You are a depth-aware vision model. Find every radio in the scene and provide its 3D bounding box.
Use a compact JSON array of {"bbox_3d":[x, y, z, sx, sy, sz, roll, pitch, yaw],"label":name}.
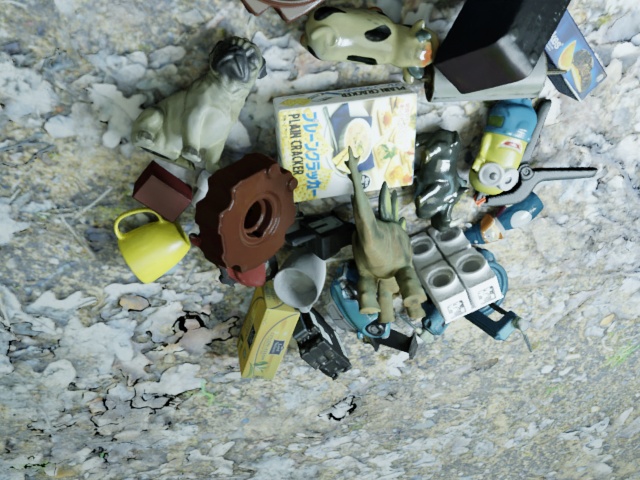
[{"bbox_3d":[0.260,-0.314,0.719,0.073,0.131,0.229,34,80,-28],"label":"radio"}]

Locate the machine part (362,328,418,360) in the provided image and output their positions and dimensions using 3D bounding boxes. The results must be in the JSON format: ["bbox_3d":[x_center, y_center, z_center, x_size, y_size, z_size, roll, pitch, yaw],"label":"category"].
[{"bbox_3d":[0.134,0.199,1.084,0.039,0.139,0.084,-46,129,-34],"label":"machine part"}]

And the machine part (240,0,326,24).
[{"bbox_3d":[-0.044,-0.396,0.668,0.201,0.087,0.200,-32,125,9],"label":"machine part"}]

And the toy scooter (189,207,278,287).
[{"bbox_3d":[-0.146,0.013,0.903,0.135,0.075,0.183,-20,125,-22],"label":"toy scooter"}]

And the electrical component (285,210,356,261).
[{"bbox_3d":[-0.002,-0.003,0.918,0.119,0.075,0.047,-25,129,-30],"label":"electrical component"}]

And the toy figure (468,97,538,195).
[{"bbox_3d":[0.310,-0.164,0.902,0.082,0.089,0.180,17,97,14],"label":"toy figure"}]

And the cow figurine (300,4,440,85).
[{"bbox_3d":[0.075,-0.279,0.749,0.195,0.127,0.085,3,125,-13],"label":"cow figurine"}]

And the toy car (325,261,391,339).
[{"bbox_3d":[0.063,0.124,1.025,0.103,0.109,0.161,-29,118,25],"label":"toy car"}]

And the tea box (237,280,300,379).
[{"bbox_3d":[-0.101,0.169,1.013,0.068,0.098,0.169,12,117,-21],"label":"tea box"}]

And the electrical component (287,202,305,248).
[{"bbox_3d":[-0.059,-0.025,0.943,0.063,0.021,0.093,-6,124,-10],"label":"electrical component"}]

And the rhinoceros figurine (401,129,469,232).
[{"bbox_3d":[0.204,-0.101,0.936,0.112,0.073,0.190,-16,124,-16],"label":"rhinoceros figurine"}]

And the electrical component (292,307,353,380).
[{"bbox_3d":[-0.007,0.193,1.042,0.058,0.115,0.134,-39,123,7],"label":"electrical component"}]

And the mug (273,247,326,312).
[{"bbox_3d":[-0.023,0.066,0.954,0.081,0.107,0.109,-4,120,22],"label":"mug"}]

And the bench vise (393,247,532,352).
[{"bbox_3d":[0.284,0.125,1.008,0.223,0.241,0.128,-42,120,-5],"label":"bench vise"}]

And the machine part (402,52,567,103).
[{"bbox_3d":[0.249,-0.251,0.821,0.243,0.079,0.079,-3,124,2],"label":"machine part"}]

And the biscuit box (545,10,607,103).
[{"bbox_3d":[0.369,-0.309,0.842,0.202,0.063,0.059,37,106,-31],"label":"biscuit box"}]

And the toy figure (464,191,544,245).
[{"bbox_3d":[0.343,-0.036,1.018,0.154,0.058,0.064,-34,93,11],"label":"toy figure"}]

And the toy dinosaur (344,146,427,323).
[{"bbox_3d":[0.098,0.017,0.854,0.105,0.198,0.471,-12,160,7],"label":"toy dinosaur"}]

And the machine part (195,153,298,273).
[{"bbox_3d":[-0.104,-0.037,0.794,0.179,0.056,0.179,-36,140,-39],"label":"machine part"}]

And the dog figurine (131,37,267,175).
[{"bbox_3d":[-0.179,-0.203,0.773,0.172,0.121,0.190,17,84,12],"label":"dog figurine"}]
